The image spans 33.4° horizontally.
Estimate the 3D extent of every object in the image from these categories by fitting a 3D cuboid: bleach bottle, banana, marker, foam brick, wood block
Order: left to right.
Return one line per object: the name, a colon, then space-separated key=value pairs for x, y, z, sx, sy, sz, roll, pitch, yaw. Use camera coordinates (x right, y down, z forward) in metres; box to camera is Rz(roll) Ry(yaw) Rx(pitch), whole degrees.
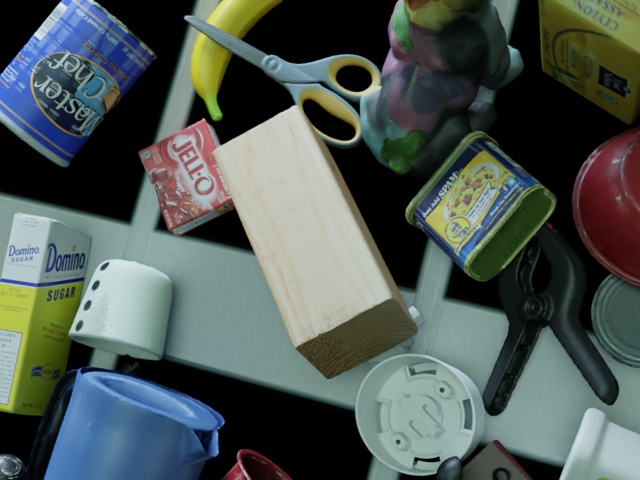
marker: x=-0.212 y=0.155 z=0.993 sx=0.121 sy=0.020 sz=0.020 roll=-41 pitch=73 yaw=3
banana: x=-0.067 y=-0.210 z=1.025 sx=0.069 sy=0.037 sz=0.198 roll=35 pitch=90 yaw=0
wood block: x=-0.005 y=0.001 z=0.913 sx=0.090 sy=0.090 sz=0.206 roll=-28 pitch=60 yaw=7
foam brick: x=0.135 y=0.210 z=0.880 sx=0.078 sy=0.051 sz=0.053 roll=-44 pitch=73 yaw=1
bleach bottle: x=0.308 y=0.222 z=0.815 sx=0.251 sy=0.068 sz=0.103 roll=20 pitch=127 yaw=16

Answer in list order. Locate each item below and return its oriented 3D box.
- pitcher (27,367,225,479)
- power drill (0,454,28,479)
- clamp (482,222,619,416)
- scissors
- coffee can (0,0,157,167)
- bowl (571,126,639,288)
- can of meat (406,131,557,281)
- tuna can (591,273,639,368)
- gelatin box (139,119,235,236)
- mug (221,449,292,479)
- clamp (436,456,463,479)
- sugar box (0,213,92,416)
pitcher: x=-0.192 y=0.236 z=0.919 sx=0.145 sy=0.149 sz=0.243 roll=22 pitch=90 yaw=-11
power drill: x=-0.339 y=0.196 z=0.959 sx=0.188 sy=0.057 sz=0.185 roll=53 pitch=128 yaw=22
clamp: x=0.194 y=0.064 z=0.886 sx=0.120 sy=0.039 sz=0.171 roll=-1 pitch=79 yaw=36
scissors: x=-0.024 y=-0.170 z=0.997 sx=0.096 sy=0.016 sz=0.202 roll=-44 pitch=84 yaw=-6
coffee can: x=-0.239 y=-0.155 z=1.019 sx=0.103 sy=0.102 sz=0.140 roll=39 pitch=89 yaw=18
bowl: x=0.290 y=-0.040 z=0.871 sx=0.162 sy=0.055 sz=0.162 roll=-4 pitch=63 yaw=7
can of meat: x=0.137 y=-0.027 z=0.905 sx=0.102 sy=0.057 sz=0.084 roll=-51 pitch=51 yaw=11
tuna can: x=0.269 y=0.064 z=0.886 sx=0.086 sy=0.033 sz=0.086 roll=-3 pitch=78 yaw=13
gelatin box: x=-0.122 y=-0.060 z=1.008 sx=0.073 sy=0.030 sz=0.089 roll=-25 pitch=74 yaw=7
mug: x=-0.052 y=0.246 z=0.907 sx=0.117 sy=0.093 sz=0.081 roll=40 pitch=96 yaw=-19
clamp: x=0.102 y=0.283 z=0.833 sx=0.164 sy=0.036 sz=0.210 roll=43 pitch=89 yaw=-6
sugar box: x=-0.261 y=0.071 z=0.983 sx=0.048 sy=0.093 sz=0.176 roll=10 pitch=82 yaw=13
